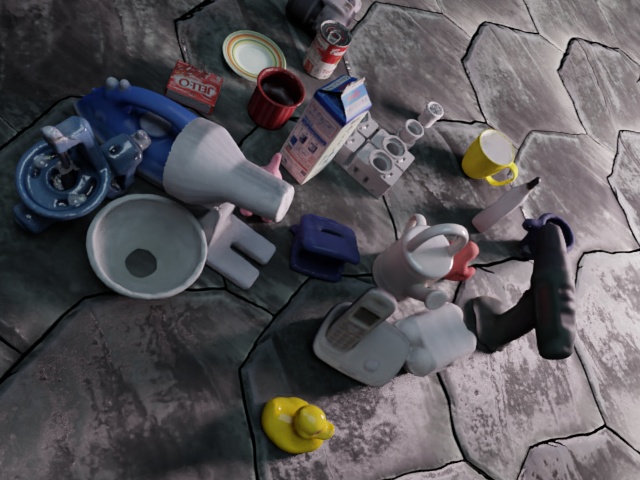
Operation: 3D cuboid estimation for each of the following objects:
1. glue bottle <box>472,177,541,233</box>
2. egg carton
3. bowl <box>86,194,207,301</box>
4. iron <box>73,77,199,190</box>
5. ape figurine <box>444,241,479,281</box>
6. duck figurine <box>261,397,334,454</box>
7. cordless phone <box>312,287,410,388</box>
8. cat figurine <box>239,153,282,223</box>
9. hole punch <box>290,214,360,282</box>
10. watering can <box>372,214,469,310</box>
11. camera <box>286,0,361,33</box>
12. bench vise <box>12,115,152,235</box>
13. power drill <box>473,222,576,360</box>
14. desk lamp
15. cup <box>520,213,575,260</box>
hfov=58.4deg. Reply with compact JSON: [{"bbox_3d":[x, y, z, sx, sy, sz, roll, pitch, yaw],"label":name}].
[{"bbox_3d":[0.380,-0.078,1.147,0.037,0.173,0.078,49,54,5],"label":"glue bottle"},{"bbox_3d":[0.196,0.172,0.987,0.151,0.069,0.107,-16,72,-32],"label":"egg carton"},{"bbox_3d":[-0.255,0.020,0.839,0.168,0.074,0.167,12,60,-21],"label":"bowl"},{"bbox_3d":[-0.266,-0.184,0.902,0.259,0.141,0.119,29,55,-10],"label":"iron"},{"bbox_3d":[0.265,0.033,1.080,0.076,0.092,0.078,-6,67,-29],"label":"ape figurine"},{"bbox_3d":[-0.028,0.259,0.819,0.105,0.086,0.077,30,55,-9],"label":"duck figurine"},{"bbox_3d":[0.084,0.144,0.874,0.148,0.184,0.094,29,55,-10],"label":"cordless phone"},{"bbox_3d":[-0.083,-0.087,0.955,0.067,0.117,0.128,18,58,-17],"label":"cat figurine"},{"bbox_3d":[0.009,0.003,0.970,0.109,0.091,0.101,16,58,-18],"label":"hole punch"},{"bbox_3d":[0.180,0.032,0.976,0.101,0.193,0.173,-14,71,-31],"label":"watering can"},{"bbox_3d":[0.007,-0.501,1.230,0.137,0.100,0.143,31,55,-9],"label":"camera"},{"bbox_3d":[-0.328,-0.119,0.788,0.121,0.219,0.207,33,55,-7],"label":"bench vise"},{"bbox_3d":[0.367,0.109,1.019,0.076,0.208,0.229,9,61,-22],"label":"power drill"},{"bbox_3d":[-0.136,-0.055,0.853,0.203,0.213,0.118,35,54,-5],"label":"desk lamp"},{"bbox_3d":[0.452,-0.002,1.190,0.118,0.094,0.092,21,57,-15],"label":"cup"}]
